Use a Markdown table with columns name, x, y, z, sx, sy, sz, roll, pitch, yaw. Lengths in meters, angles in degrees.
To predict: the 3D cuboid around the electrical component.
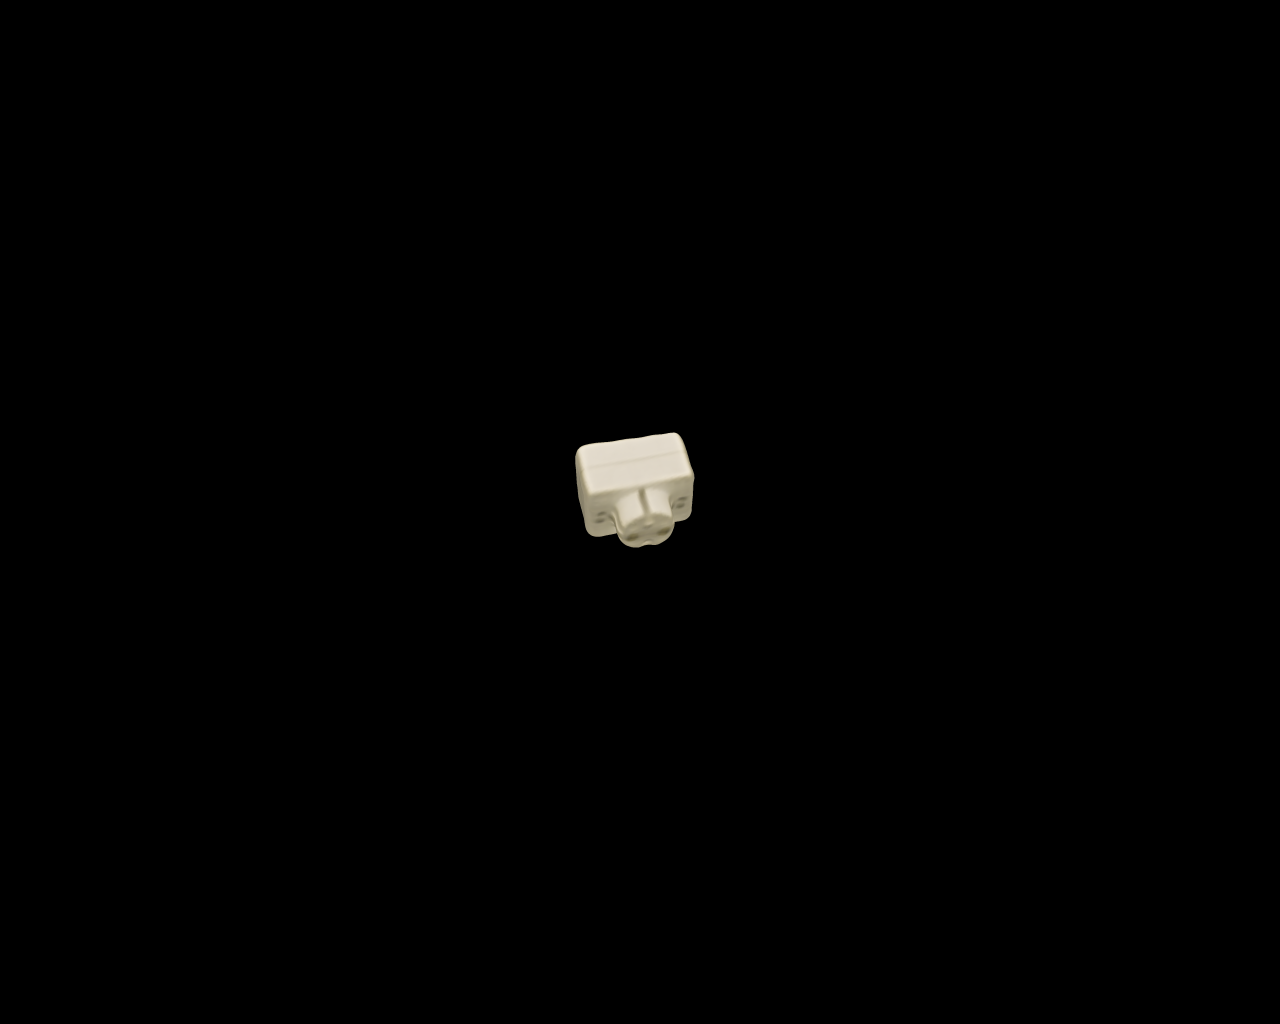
| name | x | y | z | sx | sy | sz | roll | pitch | yaw |
| --- | --- | --- | --- | --- | --- | --- | --- | --- | --- |
| electrical component | 0.001 | -0.003 | 0.650 | 0.066 | 0.077 | 0.047 | -10 | -36 | -7 |
